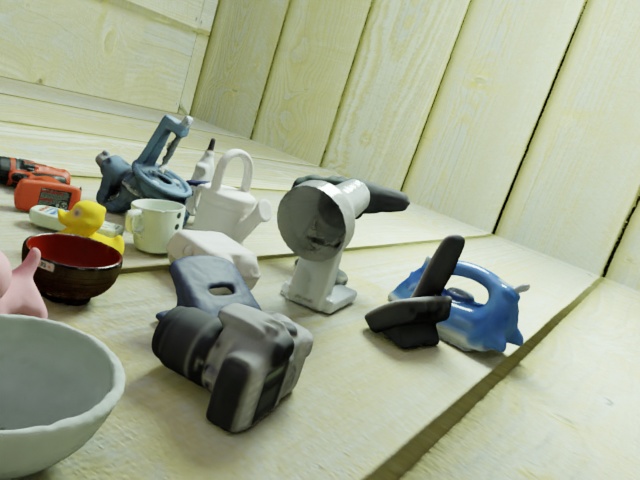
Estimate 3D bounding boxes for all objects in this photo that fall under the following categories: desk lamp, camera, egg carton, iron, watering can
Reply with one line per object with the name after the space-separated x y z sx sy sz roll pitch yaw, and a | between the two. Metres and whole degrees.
0.009 0.003 0.931 0.117 0.213 0.204 23 14 20 | desk lamp
-0.092 0.110 0.601 0.136 0.101 0.143 22 13 18 | camera
-0.168 0.034 0.887 0.149 0.069 0.108 29 16 39 | egg carton
0.244 0.097 1.024 0.257 0.141 0.119 27 16 35 | iron
-0.161 -0.067 1.038 0.172 0.194 0.101 20 13 10 | watering can

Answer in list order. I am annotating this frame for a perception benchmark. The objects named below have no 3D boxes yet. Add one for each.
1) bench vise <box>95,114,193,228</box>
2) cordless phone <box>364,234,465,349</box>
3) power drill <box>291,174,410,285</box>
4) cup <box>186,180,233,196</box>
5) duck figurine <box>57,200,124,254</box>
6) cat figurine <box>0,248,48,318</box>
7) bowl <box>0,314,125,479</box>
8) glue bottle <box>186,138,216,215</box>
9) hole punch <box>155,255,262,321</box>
-0.325 -0.142 1.068 0.207 0.220 0.121 17 13 -4 | bench vise
0.161 0.072 0.915 0.093 0.185 0.148 27 16 36 | cordless phone
0.038 -0.025 1.103 0.229 0.208 0.076 22 13 17 | power drill
-0.229 -0.069 1.177 0.118 0.095 0.091 17 13 -5 | cup
-0.331 -0.013 0.821 0.105 0.086 0.077 12 14 -25 | duck figurine
-0.315 0.040 0.548 0.067 0.118 0.128 21 13 12 | cat figurine
-0.234 0.121 0.418 0.167 0.075 0.167 17 13 -4 | bowl
-0.258 -0.142 1.267 0.037 0.173 0.078 19 13 7 | glue bottle
-0.130 0.076 0.712 0.100 0.091 0.109 27 15 34 | hole punch
